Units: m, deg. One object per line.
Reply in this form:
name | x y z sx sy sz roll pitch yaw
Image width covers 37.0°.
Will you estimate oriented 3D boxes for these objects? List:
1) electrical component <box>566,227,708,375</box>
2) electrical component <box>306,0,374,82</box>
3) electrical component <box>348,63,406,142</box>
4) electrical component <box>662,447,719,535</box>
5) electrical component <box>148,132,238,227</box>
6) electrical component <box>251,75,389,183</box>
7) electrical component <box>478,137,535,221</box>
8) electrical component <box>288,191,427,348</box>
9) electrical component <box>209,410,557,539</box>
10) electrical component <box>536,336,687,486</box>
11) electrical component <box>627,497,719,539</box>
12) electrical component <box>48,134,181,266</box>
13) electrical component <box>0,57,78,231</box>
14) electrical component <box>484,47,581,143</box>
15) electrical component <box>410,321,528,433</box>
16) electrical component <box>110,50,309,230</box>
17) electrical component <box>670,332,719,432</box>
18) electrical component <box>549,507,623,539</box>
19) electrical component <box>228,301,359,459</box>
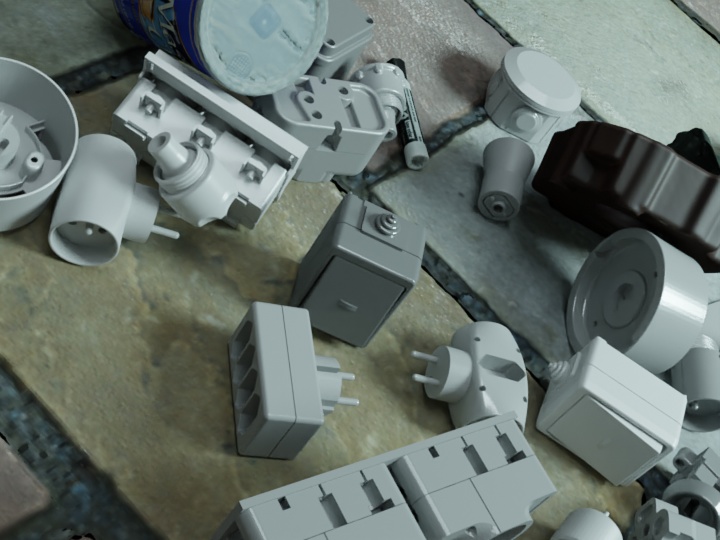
electrical component | 0.215 0.028 0.818 0.060 0.108 0.108 21 45 -23
electrical component | -0.054 -0.205 0.885 0.113 0.057 0.078 42 44 7
electrical component | 0.017 -0.134 0.878 0.048 0.048 0.062 7 57 -27
electrical component | 0.243 0.163 0.761 0.066 0.048 0.055 47 37 11
electrical component | -0.109 -0.060 0.678 0.062 0.043 0.043 52 27 -43
electrical component | -0.035 -0.106 0.810 0.095 0.059 0.053 3 52 -30
electrical component | 0.119 -0.073 0.891 0.044 0.044 0.065 26 49 -10
electrical component | 0.000 0.000 0.713 0.062 0.096 0.061 25 45 -11
electrical component | 0.007 0.149 0.583 0.186 0.105 0.060 -11 60 -37
electrical component | 0.171 0.099 0.758 0.096 0.061 0.061 34 43 -2
electrical component | 0.212 0.196 0.705 0.057 0.058 0.078 23 44 -9
electrical component | -0.153 -0.040 0.690 0.079 0.044 0.077 17 46 -19
electrical component | -0.228 -0.075 0.660 0.099 0.064 0.099 17 46 -19
electrical component | 0.156 -0.160 0.980 0.080 0.051 0.080 17 47 -19
electrical component | 0.070 0.074 0.732 0.079 0.043 0.077 16 47 -20
electrical component | -0.107 -0.087 0.744 0.121 0.078 0.063 33 65 -3
electrical component | 0.267 0.082 0.846 0.043 0.043 0.081 23 45 -13
electrical component | 0.135 0.184 0.679 0.040 0.040 0.078 44 44 9
electrical component | -0.036 0.070 0.666 0.076 0.047 0.083 10 49 -25
